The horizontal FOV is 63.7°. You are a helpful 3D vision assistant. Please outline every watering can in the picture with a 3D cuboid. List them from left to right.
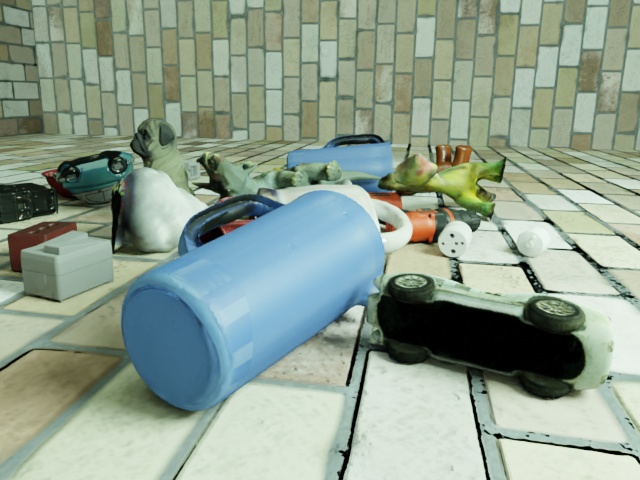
[{"bbox_3d":[0.002,-0.040,0.787,0.224,0.102,0.352,-3,18,-12],"label":"watering can"}]

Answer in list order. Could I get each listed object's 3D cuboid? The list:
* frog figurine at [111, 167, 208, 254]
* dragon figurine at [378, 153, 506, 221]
[{"bbox_3d":[-0.231,-0.044,0.791,0.159,0.120,0.140,2,44,-31],"label":"frog figurine"},{"bbox_3d":[0.240,-0.113,1.037,0.243,0.122,0.409,10,0,16],"label":"dragon figurine"}]
